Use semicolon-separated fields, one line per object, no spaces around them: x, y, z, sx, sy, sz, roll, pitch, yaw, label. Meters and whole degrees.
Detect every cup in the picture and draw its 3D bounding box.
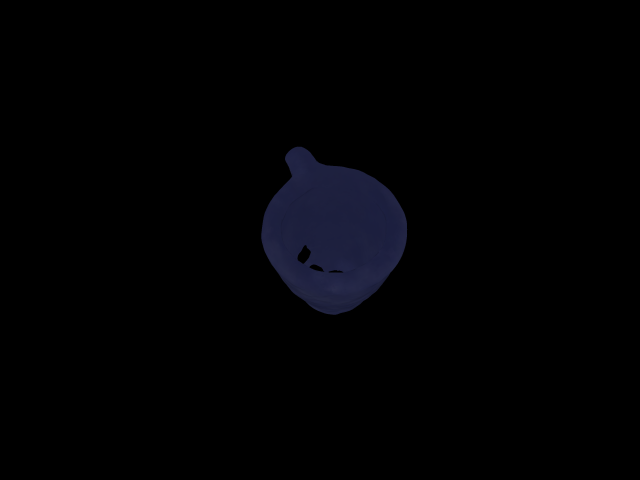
0.004;0.001;0.400;0.092;0.095;0.117;-21;62;-11;cup
